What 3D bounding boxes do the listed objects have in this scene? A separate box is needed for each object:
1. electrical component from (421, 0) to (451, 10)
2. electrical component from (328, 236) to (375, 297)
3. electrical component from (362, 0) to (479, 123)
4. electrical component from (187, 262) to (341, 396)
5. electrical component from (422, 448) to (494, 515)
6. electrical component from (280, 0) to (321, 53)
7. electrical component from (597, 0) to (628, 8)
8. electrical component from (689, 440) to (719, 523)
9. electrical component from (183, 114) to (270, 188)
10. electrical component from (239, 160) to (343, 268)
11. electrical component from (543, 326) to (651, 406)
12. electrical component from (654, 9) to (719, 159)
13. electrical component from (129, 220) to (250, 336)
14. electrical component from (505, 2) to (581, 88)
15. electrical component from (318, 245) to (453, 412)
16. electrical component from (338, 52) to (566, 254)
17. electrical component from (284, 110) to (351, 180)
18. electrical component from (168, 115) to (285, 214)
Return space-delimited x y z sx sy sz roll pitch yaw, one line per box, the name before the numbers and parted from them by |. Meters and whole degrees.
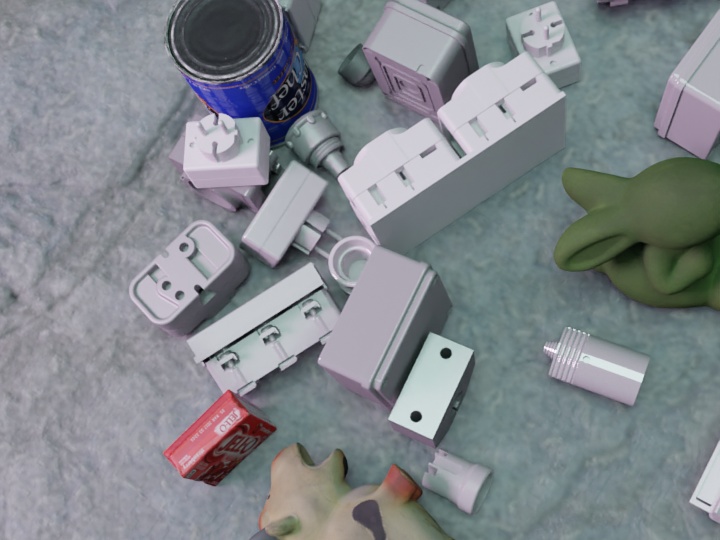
electrical component | 0.074 -0.298 0.967 0.056 0.108 0.108 40 84 16
electrical component | 0.000 0.000 0.919 0.045 0.055 0.045 -3 73 9
electrical component | 0.056 -0.180 0.932 0.078 0.113 0.057 29 84 17
electrical component | -0.075 0.052 0.908 0.121 0.079 0.063 -32 90 0
electrical component | 0.078 0.168 0.863 0.046 0.040 0.040 23 79 21
electrical component | -0.078 -0.252 0.987 0.062 0.096 0.061 12 76 13
electrical component | 0.267 -0.274 0.947 0.121 0.079 0.063 -8 94 8
electrical component | 0.312 0.142 0.816 0.079 0.063 0.121 27 80 17
electrical component | -0.117 -0.107 0.907 0.066 0.076 0.047 -2 70 8
electrical component | -0.052 -0.038 0.943 0.076 0.047 0.083 33 76 -4
electrical component | 0.188 0.075 0.868 0.081 0.043 0.043 20 78 15
electrical component | 0.300 -0.161 0.885 0.056 0.108 0.108 35 82 15
electrical component | -0.146 0.009 0.940 0.095 0.059 0.054 -44 71 -4
electrical component | 0.160 -0.201 0.939 0.047 0.076 0.065 -20 71 4
electrical component | 0.023 0.050 0.872 0.056 0.108 0.108 23 79 18
electrical component | 0.079 -0.095 0.907 0.186 0.105 0.060 -34 71 -1
electrical component | -0.034 -0.109 0.964 0.048 0.048 0.062 -39 78 -3
electrical component | -0.121 -0.091 0.970 0.089 0.050 0.055 27 79 17
